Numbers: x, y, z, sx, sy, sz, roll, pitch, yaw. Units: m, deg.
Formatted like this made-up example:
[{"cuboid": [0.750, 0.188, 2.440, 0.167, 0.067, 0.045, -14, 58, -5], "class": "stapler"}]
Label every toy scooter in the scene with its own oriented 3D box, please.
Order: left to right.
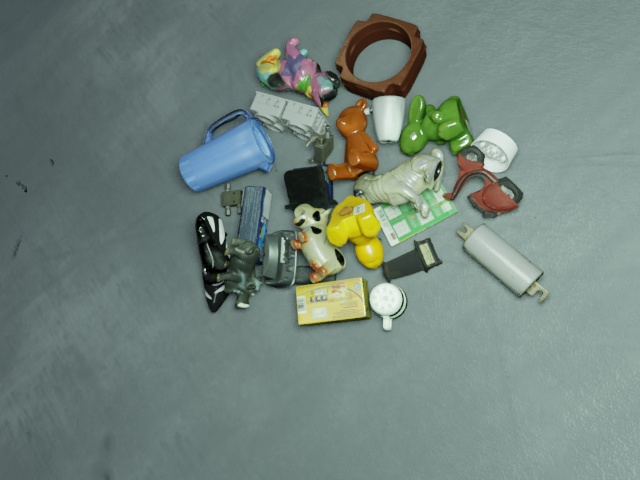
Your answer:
[{"cuboid": [0.367, -0.116, 1.247, 0.184, 0.075, 0.135, 47, 110, 9], "class": "toy scooter"}]

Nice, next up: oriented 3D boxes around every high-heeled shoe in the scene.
[{"cuboid": [-0.282, 0.055, 1.379, 0.086, 0.145, 0.248, -2, 75, 18], "class": "high-heeled shoe"}]

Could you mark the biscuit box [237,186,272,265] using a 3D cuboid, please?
[{"cuboid": [-0.175, -0.037, 1.413, 0.063, 0.059, 0.202, 4, 78, 17], "class": "biscuit box"}]

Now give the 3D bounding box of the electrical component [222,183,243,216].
[{"cuboid": [-0.237, -0.113, 1.471, 0.063, 0.021, 0.094, -8, 74, 15], "class": "electrical component"}]

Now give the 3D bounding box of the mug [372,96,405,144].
[{"cuboid": [0.167, -0.293, 1.338, 0.081, 0.109, 0.107, 2, 88, -4], "class": "mug"}]

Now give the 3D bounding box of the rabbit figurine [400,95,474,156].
[{"cuboid": [0.264, -0.275, 1.303, 0.170, 0.121, 0.159, -20, 68, 28], "class": "rabbit figurine"}]

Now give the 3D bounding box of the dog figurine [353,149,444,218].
[{"cuboid": [0.184, -0.153, 1.283, 0.191, 0.121, 0.172, 23, 80, 27], "class": "dog figurine"}]

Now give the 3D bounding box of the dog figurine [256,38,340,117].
[{"cuboid": [-0.053, -0.418, 1.441, 0.191, 0.108, 0.219, -29, 73, 8], "class": "dog figurine"}]

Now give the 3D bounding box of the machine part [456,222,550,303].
[{"cuboid": [0.406, 0.044, 1.199, 0.079, 0.079, 0.243, -47, 67, 3], "class": "machine part"}]

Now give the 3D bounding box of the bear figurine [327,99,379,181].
[{"cuboid": [0.077, -0.255, 1.348, 0.120, 0.132, 0.196, -24, 76, 44], "class": "bear figurine"}]

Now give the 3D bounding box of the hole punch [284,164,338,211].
[{"cuboid": [-0.023, -0.136, 1.384, 0.142, 0.092, 0.115, -5, 108, 15], "class": "hole punch"}]

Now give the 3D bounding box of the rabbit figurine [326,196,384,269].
[{"cuboid": [0.094, -0.010, 1.283, 0.122, 0.173, 0.162, -27, 26, 9], "class": "rabbit figurine"}]

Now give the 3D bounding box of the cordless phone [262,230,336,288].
[{"cuboid": [-0.050, 0.048, 1.354, 0.184, 0.088, 0.146, 1, 76, 6], "class": "cordless phone"}]

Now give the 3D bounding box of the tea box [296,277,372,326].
[{"cuboid": [0.033, 0.150, 1.297, 0.170, 0.068, 0.098, -7, 76, 15], "class": "tea box"}]

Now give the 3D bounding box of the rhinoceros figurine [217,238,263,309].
[{"cuboid": [-0.195, 0.084, 1.347, 0.112, 0.073, 0.190, 14, 117, 1], "class": "rhinoceros figurine"}]

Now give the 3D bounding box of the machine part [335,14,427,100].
[{"cuboid": [0.159, -0.466, 1.394, 0.201, 0.087, 0.201, 25, 87, 22], "class": "machine part"}]

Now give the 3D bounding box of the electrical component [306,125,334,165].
[{"cuboid": [0.000, -0.240, 1.389, 0.045, 0.102, 0.078, 21, 60, 17], "class": "electrical component"}]

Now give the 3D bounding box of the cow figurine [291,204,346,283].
[{"cuboid": [-0.003, -0.004, 1.310, 0.195, 0.127, 0.085, 60, 142, 13], "class": "cow figurine"}]

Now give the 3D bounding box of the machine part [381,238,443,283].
[{"cuboid": [0.213, 0.052, 1.279, 0.139, 0.039, 0.084, -26, 79, 5], "class": "machine part"}]
